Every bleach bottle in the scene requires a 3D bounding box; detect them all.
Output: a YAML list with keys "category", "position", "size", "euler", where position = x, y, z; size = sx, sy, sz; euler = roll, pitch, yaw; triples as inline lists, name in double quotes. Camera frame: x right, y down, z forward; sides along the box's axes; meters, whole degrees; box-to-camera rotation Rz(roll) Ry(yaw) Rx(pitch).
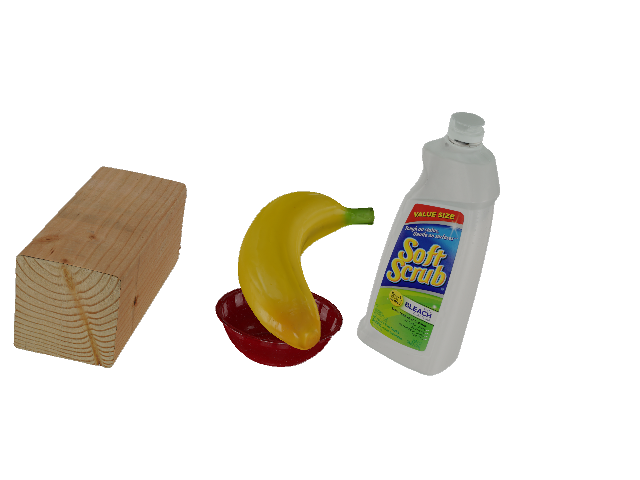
- category: "bleach bottle"
  position: [0.103, -0.001, 0.979]
  size: [0.103, 0.251, 0.067]
  euler: [28, 36, 28]

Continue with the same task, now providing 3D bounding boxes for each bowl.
- category: "bowl"
  position: [-0.054, 0.114, 1.355]
  size: [0.162, 0.055, 0.162]
  euler: [6, 23, -3]

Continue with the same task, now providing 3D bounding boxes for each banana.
- category: "banana"
  position: [-0.015, 0.007, 0.650]
  size: [0.070, 0.037, 0.197]
  euler: [4, 24, 12]

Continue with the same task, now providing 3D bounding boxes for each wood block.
- category: "wood block"
  position: [-0.194, 0.017, 0.968]
  size: [0.090, 0.091, 0.206]
  euler: [12, 26, 4]
